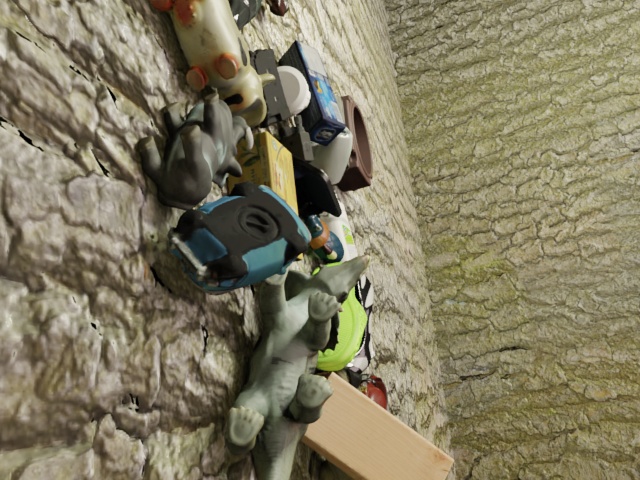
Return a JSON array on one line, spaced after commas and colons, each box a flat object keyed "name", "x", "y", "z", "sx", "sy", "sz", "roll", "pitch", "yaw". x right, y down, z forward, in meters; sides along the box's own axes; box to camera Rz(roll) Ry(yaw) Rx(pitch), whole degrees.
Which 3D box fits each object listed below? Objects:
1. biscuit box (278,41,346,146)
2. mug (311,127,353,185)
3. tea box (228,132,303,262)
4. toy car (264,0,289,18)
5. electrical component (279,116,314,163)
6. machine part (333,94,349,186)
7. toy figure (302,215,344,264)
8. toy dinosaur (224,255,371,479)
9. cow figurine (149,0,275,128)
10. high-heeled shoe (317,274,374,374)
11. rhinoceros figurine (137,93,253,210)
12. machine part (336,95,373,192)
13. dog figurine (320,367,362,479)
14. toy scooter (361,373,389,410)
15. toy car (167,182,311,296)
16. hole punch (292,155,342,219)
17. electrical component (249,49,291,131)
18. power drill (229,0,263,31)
[{"name": "biscuit box", "x": -0.017, "y": -0.273, "z": 0.999, "sx": 0.059, "sy": 0.063, "sz": 0.203, "roll": 9, "pitch": 54, "yaw": -41}, {"name": "mug", "x": 0.010, "y": -0.174, "z": 1.046, "sx": 0.107, "sy": 0.109, "sz": 0.081, "roll": -64, "pitch": -142, "yaw": 35}, {"name": "tea box", "x": -0.078, "y": -0.054, "z": 0.757, "sx": 0.098, "sy": 0.068, "sz": 0.169, "roll": 35, "pitch": 46, "yaw": -68}, {"name": "toy car", "x": -0.103, "y": -0.504, "z": 0.982, "sx": 0.089, "sy": 0.053, "sz": 0.202, "roll": 30, "pitch": 46, "yaw": -82}, {"name": "electrical component", "x": -0.043, "y": -0.158, "z": 0.947, "sx": 0.045, "sy": 0.078, "sz": 0.102, "roll": -8, "pitch": 81, "yaw": -50}, {"name": "machine part", "x": 0.019, "y": -0.230, "z": 1.175, "sx": 0.079, "sy": 0.079, "sz": 0.243, "roll": 39, "pitch": 43, "yaw": -65}, {"name": "toy figure", "x": 0.000, "y": -0.003, "z": 1.002, "sx": 0.058, "sy": 0.064, "sz": 0.154, "roll": -57, "pitch": 144, "yaw": -10}, {"name": "toy dinosaur", "x": -0.042, "y": 0.169, "z": 0.660, "sx": 0.192, "sy": 0.131, "sz": 0.405, "roll": 91, "pitch": 14, "yaw": -56}, {"name": "cow figurine", "x": -0.126, "y": -0.234, "z": 0.689, "sx": 0.127, "sy": 0.086, "sz": 0.194, "roll": -71, "pitch": 141, "yaw": -61}, {"name": "high-heeled shoe", "x": 0.042, "y": 0.150, "z": 0.967, "sx": 0.249, "sy": 0.086, "sz": 0.145, "roll": -46, "pitch": 125, "yaw": -58}, {"name": "rhinoceros figurine", "x": -0.129, "y": -0.105, "z": 0.612, "sx": 0.190, "sy": 0.073, "sz": 0.112, "roll": -74, "pitch": 148, "yaw": -56}, {"name": "machine part", "x": 0.067, "y": -0.235, "z": 1.321, "sx": 0.201, "sy": 0.087, "sz": 0.201, "roll": 42, "pitch": 40, "yaw": -66}, {"name": "dog figurine", "x": 0.037, "y": 0.305, "z": 0.859, "sx": 0.172, "sy": 0.121, "sz": 0.190, "roll": -46, "pitch": -125, "yaw": 54}, {"name": "toy scooter", "x": 0.105, "y": 0.331, "z": 1.116, "sx": 0.183, "sy": 0.075, "sz": 0.135, "roll": 63, "pitch": 23, "yaw": -51}, {"name": "toy car", "x": -0.094, "y": 0.013, "z": 0.591, "sx": 0.109, "sy": 0.103, "sz": 0.161, "roll": 45, "pitch": 42, "yaw": 12}, {"name": "hole punch", "x": -0.040, "y": -0.068, "z": 0.876, "sx": 0.116, "sy": 0.092, "sz": 0.142, "roll": 37, "pitch": -15, "yaw": 39}, {"name": "electrical component", "x": -0.094, "y": -0.234, "z": 0.836, "sx": 0.134, "sy": 0.058, "sz": 0.114, "roll": -59, "pitch": 138, "yaw": -65}, {"name": "power drill", "x": -0.137, "y": -0.422, "z": 0.774, "sx": 0.232, "sy": 0.086, "sz": 0.207, "roll": -79, "pitch": 149, "yaw": -55}]
